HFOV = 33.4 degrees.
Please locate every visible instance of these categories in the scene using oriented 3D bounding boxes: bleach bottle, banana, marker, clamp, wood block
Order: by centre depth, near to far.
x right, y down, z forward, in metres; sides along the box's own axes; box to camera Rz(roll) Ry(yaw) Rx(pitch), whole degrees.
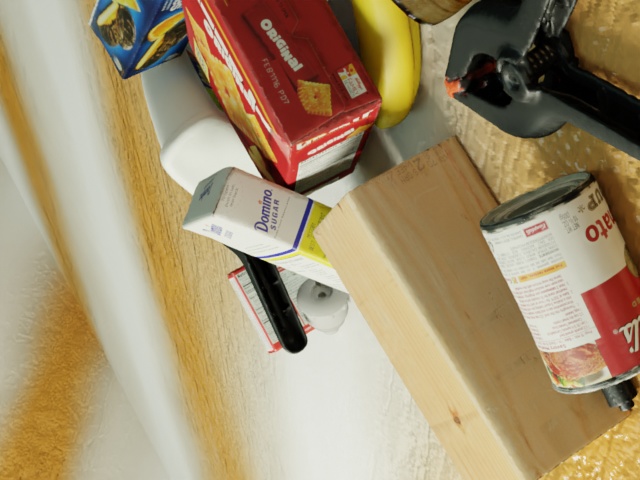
[{"bbox_3d":[0.108,-0.097,0.530,0.172,0.039,0.120,20,133,62],"label":"clamp"},{"bbox_3d":[0.155,0.048,0.640,0.121,0.020,0.020,61,160,0],"label":"marker"},{"bbox_3d":[0.033,-0.138,0.659,0.070,0.037,0.198,42,153,40],"label":"banana"},{"bbox_3d":[0.093,0.051,0.694,0.206,0.090,0.091,59,159,6],"label":"wood block"},{"bbox_3d":[-0.118,-0.127,0.941,0.102,0.068,0.251,42,-168,-41],"label":"bleach bottle"},{"bbox_3d":[-0.065,-0.017,0.956,0.210,0.036,0.165,54,154,28],"label":"clamp"}]

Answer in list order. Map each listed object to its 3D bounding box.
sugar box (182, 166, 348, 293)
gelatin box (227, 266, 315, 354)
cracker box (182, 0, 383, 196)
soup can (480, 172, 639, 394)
[{"bbox_3d":[-0.005,0.001,0.783,0.176,0.048,0.093,25,167,-17],"label":"sugar box"},{"bbox_3d":[-0.038,0.054,1.039,0.089,0.073,0.030,61,160,0],"label":"gelatin box"},{"bbox_3d":[-0.035,-0.122,0.730,0.164,0.072,0.214,61,174,5],"label":"cracker box"},{"bbox_3d":[0.137,0.023,0.579,0.102,0.068,0.069,64,160,-7],"label":"soup can"}]
